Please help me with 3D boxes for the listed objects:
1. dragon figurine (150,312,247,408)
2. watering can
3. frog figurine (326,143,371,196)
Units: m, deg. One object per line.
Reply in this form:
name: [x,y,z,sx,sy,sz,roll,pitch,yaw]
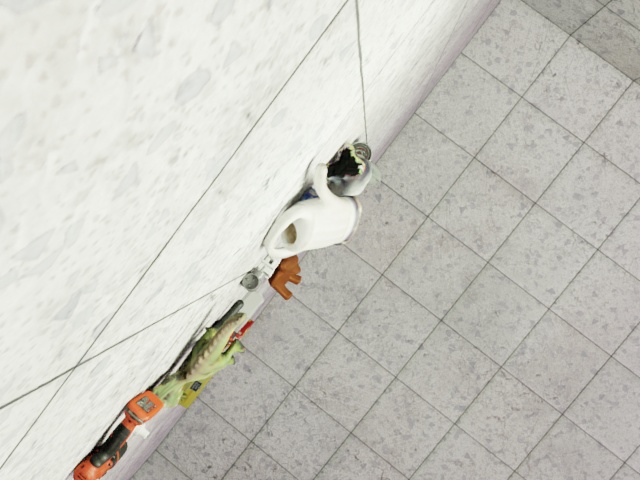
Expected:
dragon figurine: [-0.314,0.315,1.246,0.247,0.123,0.401,-40,170,-38]
watering can: [0.004,-0.059,1.173,0.225,0.105,0.340,-10,152,-36]
frog figurine: [0.069,-0.157,1.322,0.157,0.123,0.139,80,27,-71]
